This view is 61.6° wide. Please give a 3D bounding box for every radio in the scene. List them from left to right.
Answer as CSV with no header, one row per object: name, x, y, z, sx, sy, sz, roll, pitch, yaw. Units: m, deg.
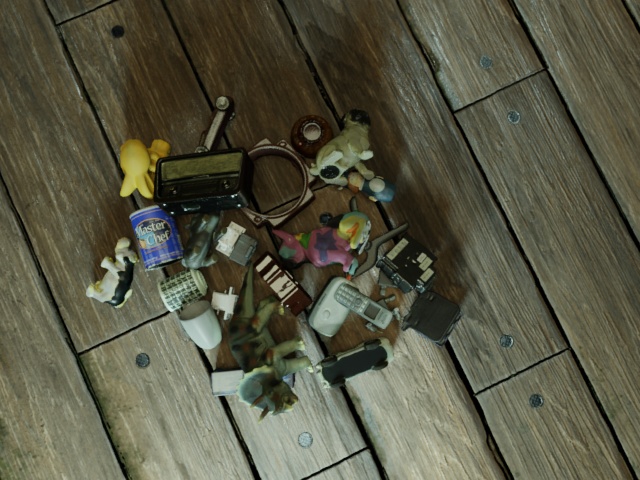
radio,-0.276,-0.136,1.273,0.230,0.073,0.131,-6,64,12

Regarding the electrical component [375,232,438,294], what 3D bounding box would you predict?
electrical component,0.225,0.065,1.342,0.134,0.058,0.115,44,69,12

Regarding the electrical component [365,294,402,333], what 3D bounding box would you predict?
electrical component,0.158,0.190,1.355,0.102,0.045,0.078,-22,87,-3

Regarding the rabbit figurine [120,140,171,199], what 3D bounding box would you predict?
rabbit figurine,-0.445,-0.182,1.308,0.122,0.173,0.162,7,81,-5

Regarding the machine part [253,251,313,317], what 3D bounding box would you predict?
machine part,-0.091,0.103,1.295,0.056,0.179,0.179,-42,87,-1

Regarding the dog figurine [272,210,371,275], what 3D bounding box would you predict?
dog figurine,-0.003,-0.004,1.322,0.219,0.108,0.191,19,89,13

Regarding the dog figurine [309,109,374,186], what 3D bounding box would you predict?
dog figurine,0.052,-0.243,1.353,0.172,0.121,0.191,-3,53,-7

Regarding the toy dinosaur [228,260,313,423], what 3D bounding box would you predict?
toy dinosaur,-0.149,0.245,1.275,0.192,0.131,0.405,-26,57,-14

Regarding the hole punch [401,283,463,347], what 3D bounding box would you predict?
hole punch,0.287,0.195,1.348,0.116,0.092,0.142,31,87,31

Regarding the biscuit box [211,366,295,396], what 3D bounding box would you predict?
biscuit box,-0.163,0.340,1.325,0.203,0.063,0.059,-5,85,-3

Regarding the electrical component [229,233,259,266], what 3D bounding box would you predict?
electrical component,-0.188,0.025,1.324,0.048,0.119,0.075,27,87,0

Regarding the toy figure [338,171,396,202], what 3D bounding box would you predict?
toy figure,0.116,-0.143,1.380,0.155,0.057,0.064,18,47,2

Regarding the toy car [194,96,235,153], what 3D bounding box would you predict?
toy car,-0.271,-0.272,1.363,0.053,0.089,0.202,23,86,0

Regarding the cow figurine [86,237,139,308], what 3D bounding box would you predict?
cow figurine,-0.497,0.081,1.335,0.098,0.068,0.167,29,88,-5

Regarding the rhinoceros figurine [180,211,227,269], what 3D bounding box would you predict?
rhinoceros figurine,-0.287,-0.019,1.321,0.073,0.112,0.190,26,60,-35

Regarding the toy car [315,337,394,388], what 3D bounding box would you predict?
toy car,0.087,0.305,1.339,0.202,0.056,0.073,-21,92,-2

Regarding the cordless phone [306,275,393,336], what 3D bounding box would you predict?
cordless phone,0.073,0.186,1.321,0.184,0.088,0.146,31,84,8

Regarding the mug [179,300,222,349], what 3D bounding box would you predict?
mug,-0.296,0.215,1.321,0.110,0.081,0.107,-8,115,32

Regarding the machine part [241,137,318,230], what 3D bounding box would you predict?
machine part,-0.124,-0.141,1.357,0.201,0.087,0.201,-39,89,-5

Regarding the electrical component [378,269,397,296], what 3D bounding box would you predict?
electrical component,0.182,0.098,1.374,0.063,0.021,0.094,11,77,-1
